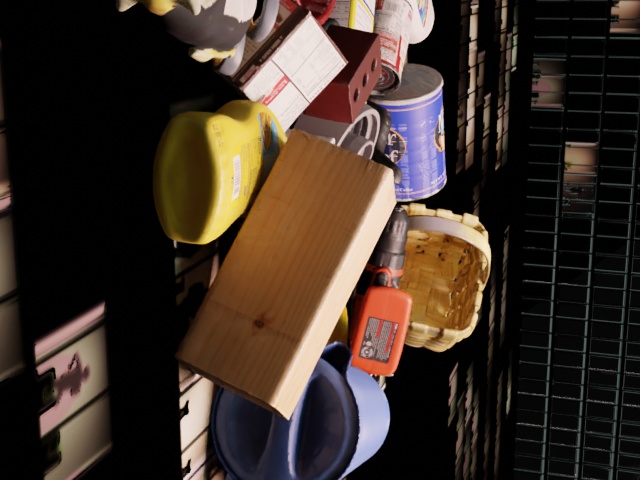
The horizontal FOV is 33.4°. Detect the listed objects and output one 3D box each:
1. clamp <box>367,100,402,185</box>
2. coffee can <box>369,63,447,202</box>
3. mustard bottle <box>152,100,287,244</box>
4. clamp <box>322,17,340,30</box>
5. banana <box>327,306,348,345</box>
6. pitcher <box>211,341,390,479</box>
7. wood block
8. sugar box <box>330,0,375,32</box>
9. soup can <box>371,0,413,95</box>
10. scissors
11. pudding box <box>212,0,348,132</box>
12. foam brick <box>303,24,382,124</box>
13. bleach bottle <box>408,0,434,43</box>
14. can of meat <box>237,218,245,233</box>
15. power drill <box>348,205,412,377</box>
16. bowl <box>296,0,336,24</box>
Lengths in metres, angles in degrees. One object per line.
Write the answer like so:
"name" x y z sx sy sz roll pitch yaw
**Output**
"clamp" 0.040 -0.078 1.183 0.165 0.036 0.210 -53 -158 36
"coffee can" 0.103 -0.133 1.321 0.102 0.103 0.140 -62 152 -51
"mustard bottle" -0.069 -0.063 0.860 0.191 0.058 0.096 -36 130 -67
"clamp" -0.020 -0.164 1.029 0.171 0.039 0.120 -9 103 -70
"banana" 0.006 0.166 1.204 0.069 0.037 0.198 108 -10 -85
"pitcher" -0.011 0.180 1.021 0.242 0.149 0.145 30 49 -74
"wood block" -0.024 0.028 0.862 0.206 0.091 0.090 -63 167 -12
"sugar box" 0.028 -0.230 1.153 0.093 0.048 0.176 24 68 -74
"soup can" 0.069 -0.230 1.244 0.068 0.069 0.102 62 36 -59
"scissors" -0.053 -0.232 0.849 0.016 0.096 0.202 13 82 -33
"pudding box" -0.031 -0.150 0.916 0.090 0.039 0.113 -48 159 2
"foam brick" 0.020 -0.157 1.006 0.053 0.051 0.078 82 30 -51
"bleach bottle" 0.109 -0.322 1.364 0.250 0.068 0.102 33 63 -73
"can of meat" -0.040 -0.001 0.974 0.102 0.057 0.084 4 89 -73
"power drill" 0.073 0.063 1.246 0.187 0.057 0.184 -79 180 -74
"bowl" -0.026 -0.272 0.950 0.162 0.055 0.162 5 90 -73
